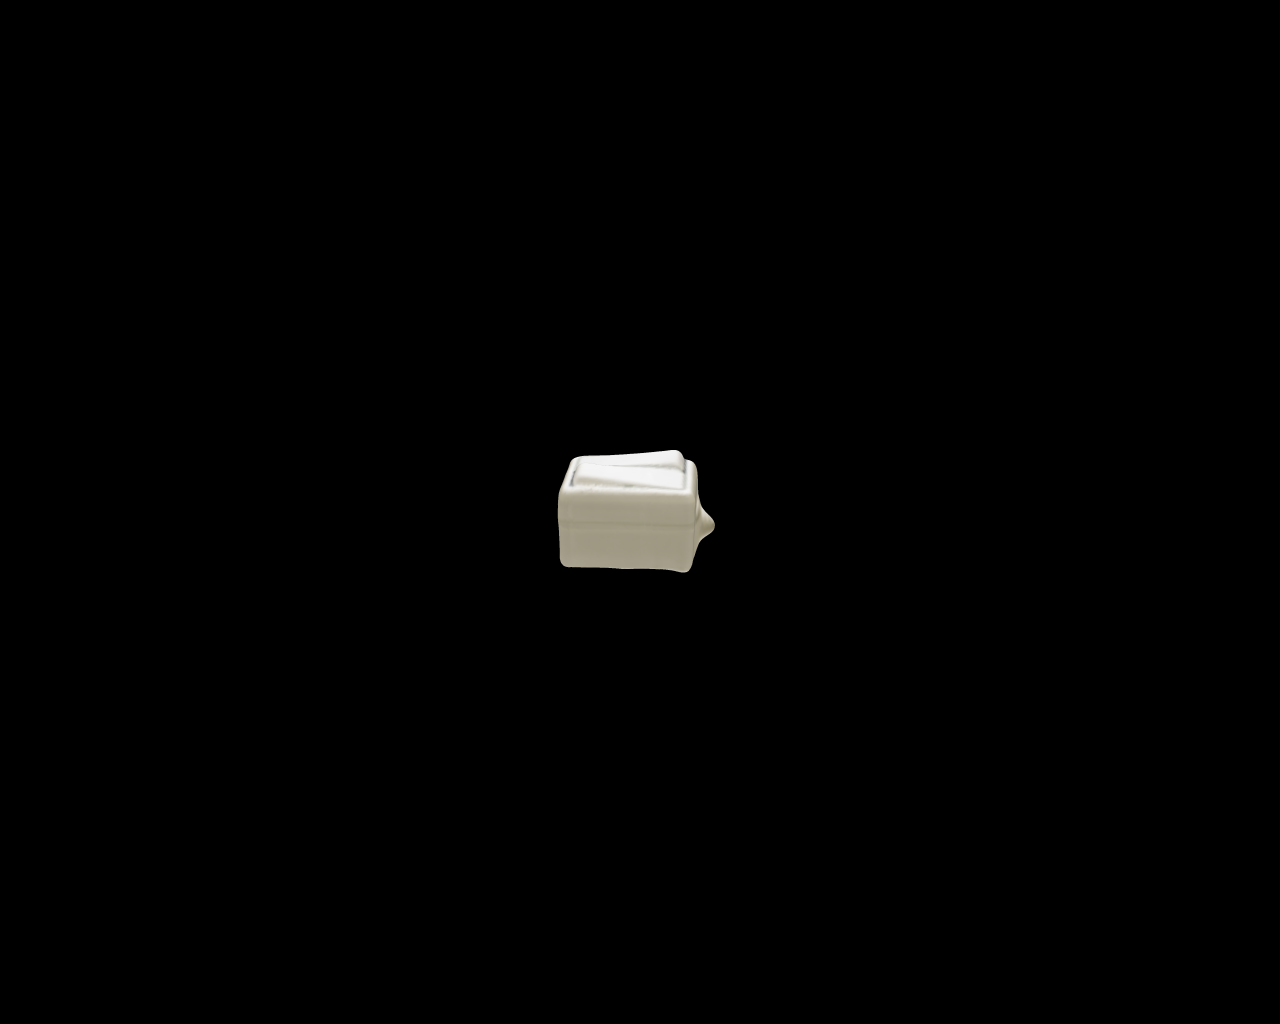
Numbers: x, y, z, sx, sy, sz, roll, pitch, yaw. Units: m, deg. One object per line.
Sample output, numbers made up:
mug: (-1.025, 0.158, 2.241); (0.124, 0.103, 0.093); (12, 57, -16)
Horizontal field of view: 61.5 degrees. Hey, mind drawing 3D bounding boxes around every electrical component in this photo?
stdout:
electrical component: (0.001, -0.003, 0.650); (0.096, 0.061, 0.062); (2, 24, 5)
